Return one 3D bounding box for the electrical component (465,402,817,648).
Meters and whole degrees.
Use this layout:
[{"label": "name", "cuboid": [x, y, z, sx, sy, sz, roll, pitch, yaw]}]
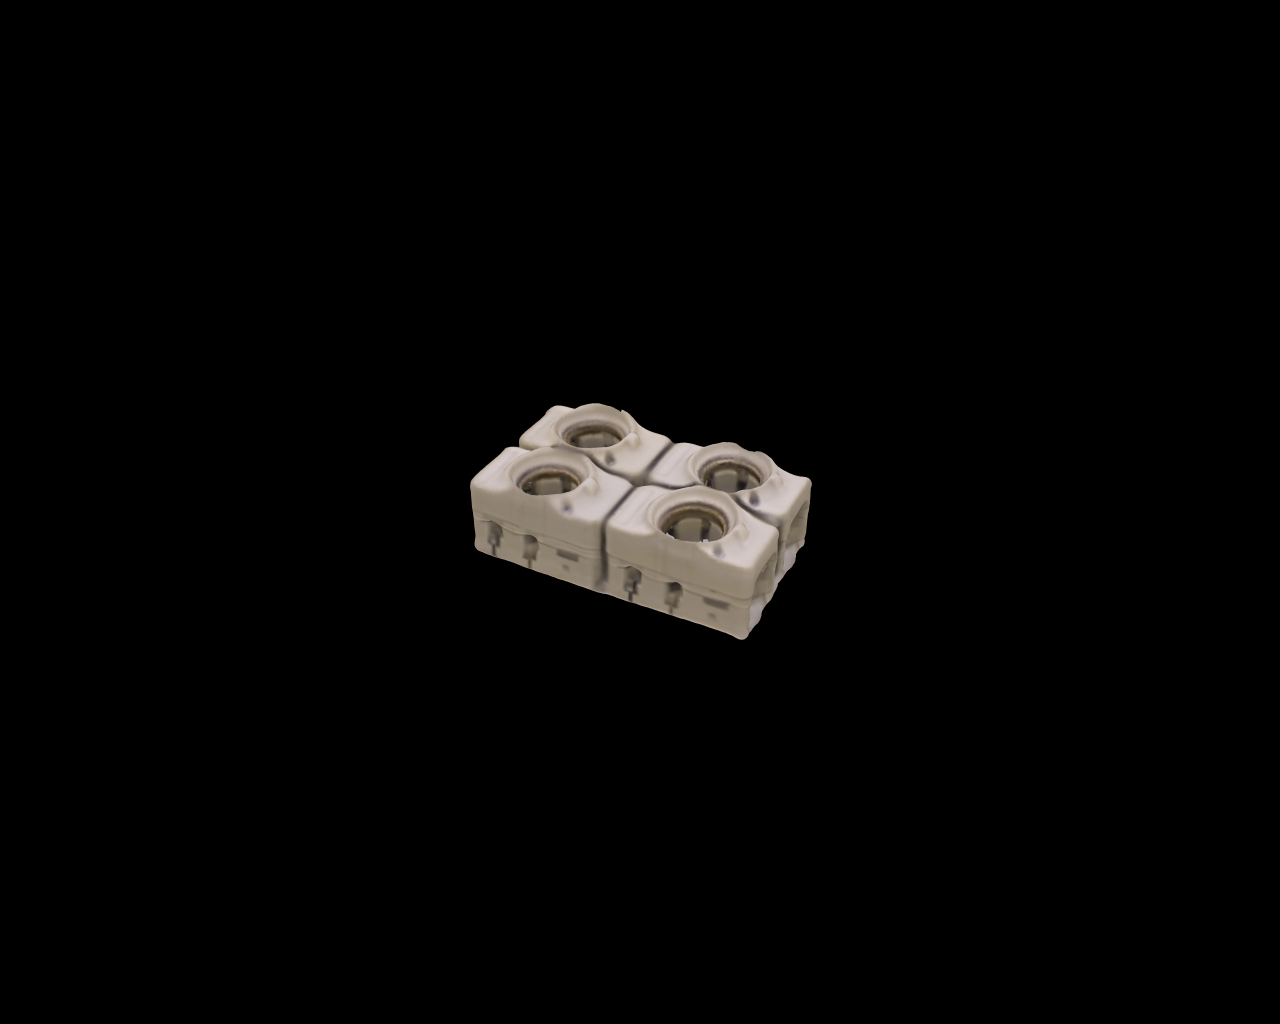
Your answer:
[{"label": "electrical component", "cuboid": [0.001, -0.003, 0.650, 0.186, 0.060, 0.106, 17, 40, 22]}]
